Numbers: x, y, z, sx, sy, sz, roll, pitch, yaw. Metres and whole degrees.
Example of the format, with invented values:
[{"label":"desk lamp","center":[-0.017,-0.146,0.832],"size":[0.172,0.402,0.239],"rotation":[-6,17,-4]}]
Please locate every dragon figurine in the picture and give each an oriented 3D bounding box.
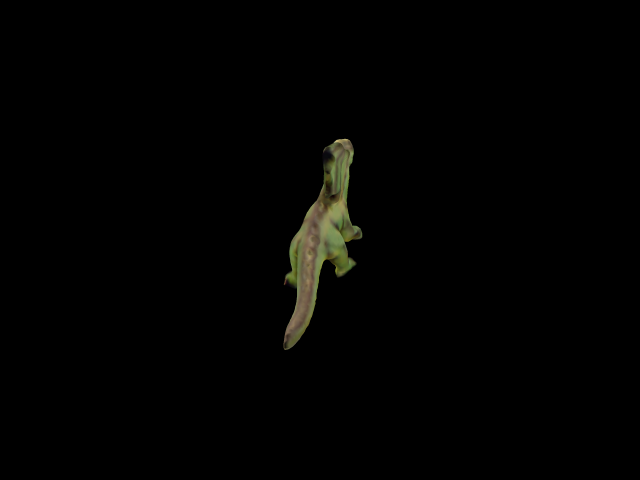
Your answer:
[{"label":"dragon figurine","center":[0.003,-0.043,0.850],"size":[0.122,0.237,0.420],"rotation":[6,34,9]}]
